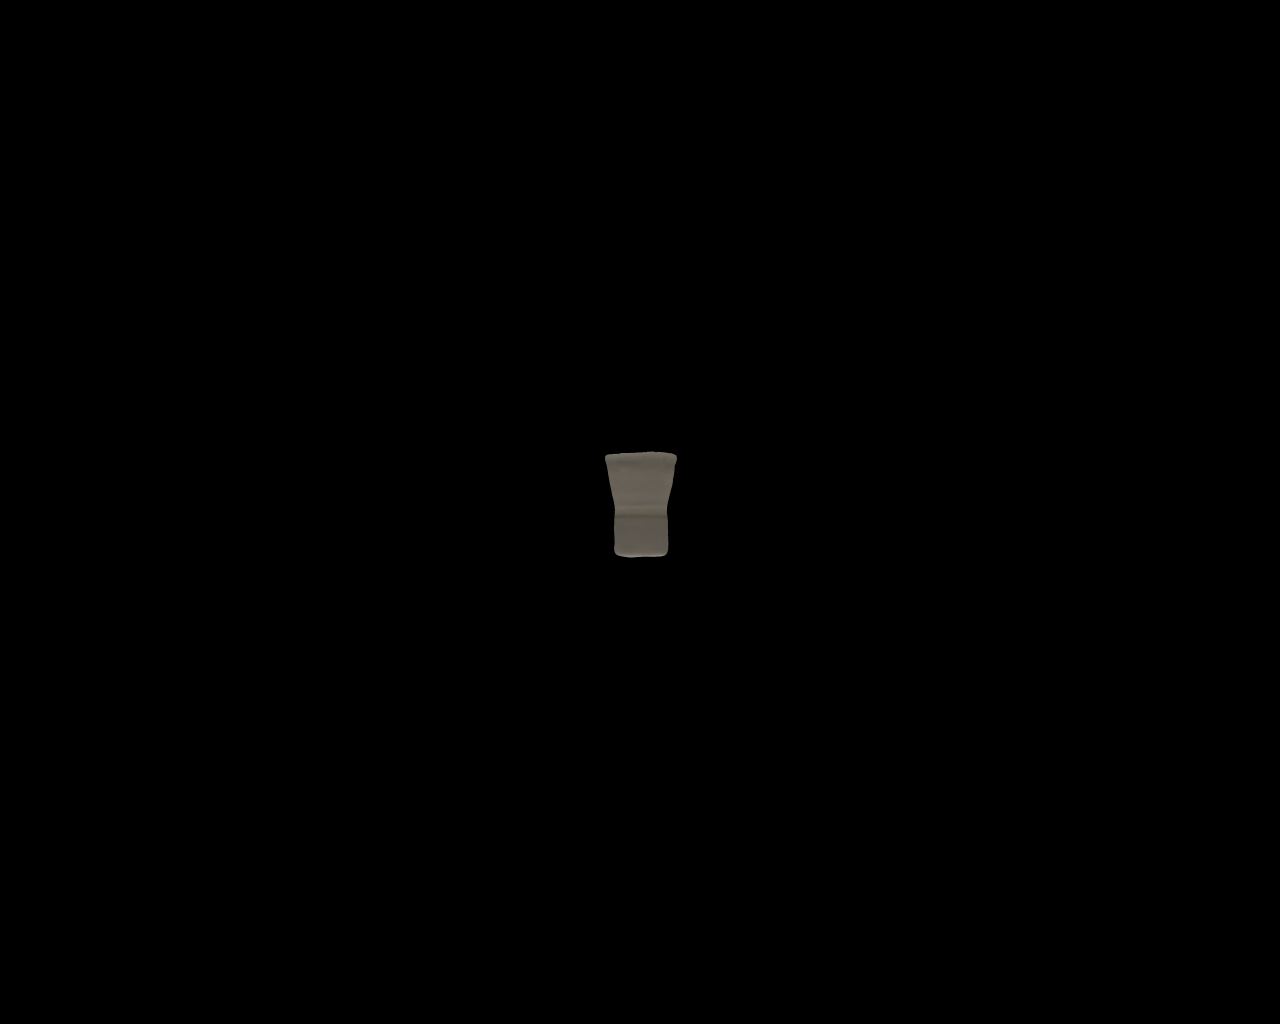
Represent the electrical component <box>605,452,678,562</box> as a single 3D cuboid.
[{"bbox_3d":[0.001,-0.003,0.650,0.044,0.065,0.044,0,0,0],"label":"electrical component"}]
